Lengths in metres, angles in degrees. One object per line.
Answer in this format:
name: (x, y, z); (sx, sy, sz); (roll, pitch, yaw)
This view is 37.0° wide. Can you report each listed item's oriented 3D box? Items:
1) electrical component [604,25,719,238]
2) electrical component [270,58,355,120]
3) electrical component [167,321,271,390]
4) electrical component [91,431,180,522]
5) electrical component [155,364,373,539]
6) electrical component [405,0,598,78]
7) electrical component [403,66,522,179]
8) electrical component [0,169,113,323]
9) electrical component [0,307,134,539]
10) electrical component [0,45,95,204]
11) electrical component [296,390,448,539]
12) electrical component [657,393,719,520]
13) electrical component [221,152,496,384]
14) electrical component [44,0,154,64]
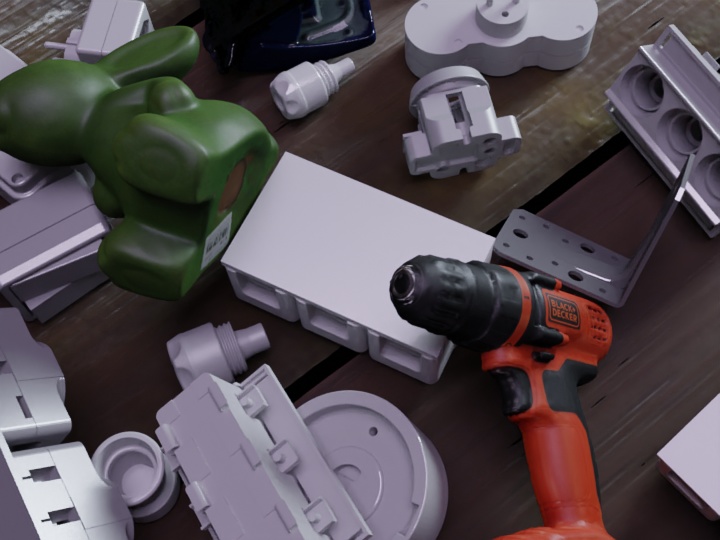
electrical component: (0.232, -0.095, 0.726); (0.063, 0.078, 0.121); (-15, 62, -37)
electrical component: (-0.032, -0.135, 0.777); (0.061, 0.035, 0.035); (-30, 68, -13)
electrical component: (-0.089, 0.053, 0.689); (0.062, 0.043, 0.043); (-22, 67, -9)
electrical component: (-0.135, 0.127, 0.651); (0.045, 0.055, 0.045); (-1, 66, 2)
electrical component: (-0.060, 0.118, 0.594); (0.079, 0.063, 0.121); (-40, 59, 7)
electrical component: (0.101, -0.180, 0.769); (0.138, 0.073, 0.052); (-7, 66, 0)
electrical component: (0.066, -0.103, 0.746); (0.078, 0.058, 0.057); (-12, 69, -3)
electrical component: (-0.209, -0.009, 0.713); (0.096, 0.061, 0.061); (-29, 68, -10)
electrical component: (-0.206, 0.125, 0.622); (0.105, 0.060, 0.186); (-45, 64, 29)
electrical component: (-0.241, -0.096, 0.756); (0.113, 0.057, 0.078); (38, 73, 17)
electrical component: (0.000, 0.131, 0.635); (0.108, 0.060, 0.108); (-9, 67, 22)
electrical component: (0.278, 0.086, 0.631); (0.186, 0.060, 0.105); (-43, 70, -3)
electrical component: (0.000, 0.000, 0.699); (0.150, 0.061, 0.089); (23, 69, 13)
electrical component: (-0.185, -0.150, 0.763); (0.076, 0.083, 0.047); (8, 66, 6)
